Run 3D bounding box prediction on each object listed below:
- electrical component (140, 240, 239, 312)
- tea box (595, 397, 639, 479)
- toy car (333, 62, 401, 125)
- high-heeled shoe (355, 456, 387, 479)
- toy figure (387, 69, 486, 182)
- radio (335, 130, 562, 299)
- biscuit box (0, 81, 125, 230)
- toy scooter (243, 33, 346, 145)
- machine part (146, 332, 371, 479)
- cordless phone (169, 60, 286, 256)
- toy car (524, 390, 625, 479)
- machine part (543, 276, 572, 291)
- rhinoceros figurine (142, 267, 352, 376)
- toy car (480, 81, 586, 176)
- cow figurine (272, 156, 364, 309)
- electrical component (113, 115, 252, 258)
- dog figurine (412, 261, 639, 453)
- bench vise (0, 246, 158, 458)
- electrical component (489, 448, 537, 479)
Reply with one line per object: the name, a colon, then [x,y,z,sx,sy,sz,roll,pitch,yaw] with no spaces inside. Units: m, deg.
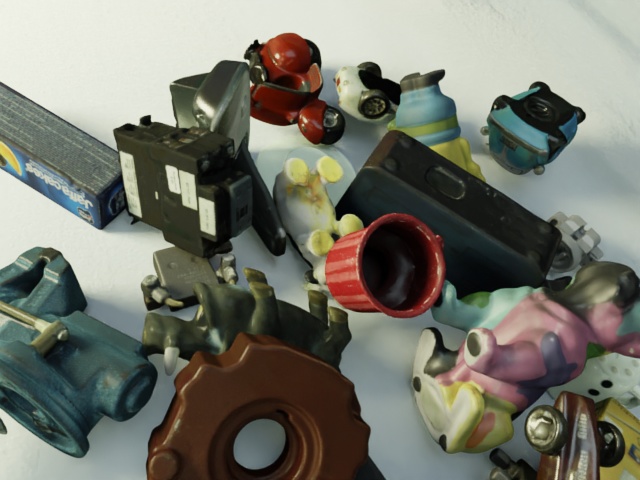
electrical component: [-0.128,0.035,0.539,0.102,0.045,0.078,-10,63,-23]
tea box: [0.314,0.251,0.519,0.170,0.068,0.098,45,56,13]
toy car: [0.110,-0.180,0.733,0.201,0.056,0.073,14,50,-28]
high-heeled shoe: [0.025,0.296,0.419,0.145,0.086,0.249,-29,47,1]
toy figure: [0.134,-0.112,0.659,0.089,0.082,0.180,-25,109,-22]
radio: [0.135,-0.013,0.597,0.230,0.131,0.073,32,57,4]
biscuit box: [-0.292,-0.093,0.564,0.203,0.059,0.063,31,53,5]
toy scooter: [-0.051,-0.200,0.696,0.135,0.075,0.184,-5,61,-30]
machine part: [-0.046,0.163,0.427,0.179,0.056,0.179,1,86,-18]
cordless phone: [-0.082,-0.080,0.565,0.089,0.146,0.184,-21,63,-20]
toy car: [0.202,0.229,0.440,0.089,0.053,0.202,21,79,-20]
machine part: [0.332,0.082,0.656,0.139,0.039,0.084,7,51,-11]
rhinoceros figurine: [-0.064,0.086,0.497,0.190,0.112,0.073,13,10,-25]
toy car: [0.289,-0.147,0.753,0.109,0.102,0.162,42,51,17]
cow figurine: [-0.002,0.000,0.584,0.068,0.098,0.167,-15,82,-29]
electrical component: [-0.130,-0.050,0.529,0.134,0.114,0.058,22,41,20]
dog figurine: [0.214,0.109,0.513,0.219,0.191,0.109,1,25,-15]
bench vise: [-0.259,0.112,0.406,0.224,0.128,0.240,29,50,8]
electrical component: [0.197,0.238,0.499,0.094,0.021,0.063,43,18,7]
